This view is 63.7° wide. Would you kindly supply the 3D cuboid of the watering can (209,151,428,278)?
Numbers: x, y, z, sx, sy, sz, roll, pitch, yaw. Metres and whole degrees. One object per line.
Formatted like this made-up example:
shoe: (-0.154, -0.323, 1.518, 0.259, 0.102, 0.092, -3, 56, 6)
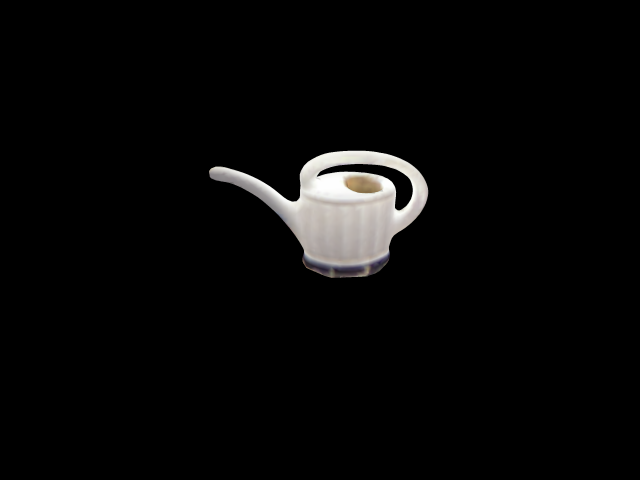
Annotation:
watering can: (0.003, -0.043, 0.850, 0.348, 0.219, 0.106, -2, 32, -3)
